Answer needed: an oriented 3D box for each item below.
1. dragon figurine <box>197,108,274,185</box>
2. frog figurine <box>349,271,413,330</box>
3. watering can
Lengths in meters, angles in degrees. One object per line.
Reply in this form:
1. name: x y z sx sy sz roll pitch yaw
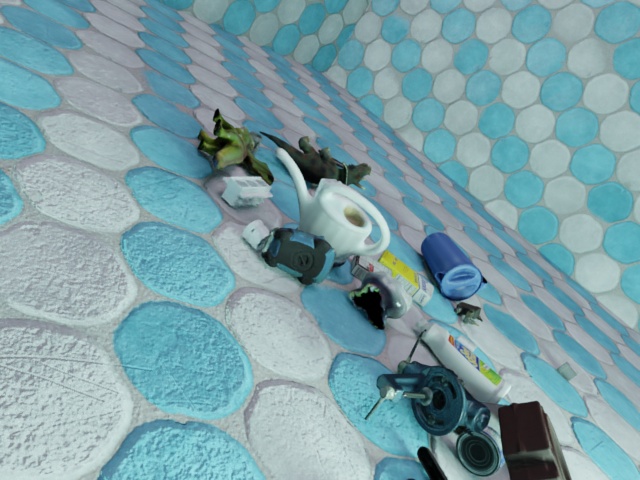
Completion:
1. dragon figurine: -0.218 -0.237 1.450 0.240 0.121 0.419 30 22 -32
2. frog figurine: 0.161 0.124 1.233 0.138 0.120 0.161 25 27 29
3. watering can: 0.004 -0.063 1.257 0.348 0.220 0.106 36 40 1
